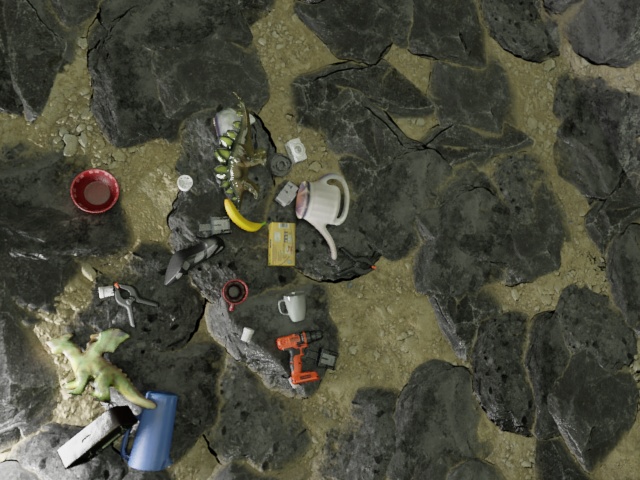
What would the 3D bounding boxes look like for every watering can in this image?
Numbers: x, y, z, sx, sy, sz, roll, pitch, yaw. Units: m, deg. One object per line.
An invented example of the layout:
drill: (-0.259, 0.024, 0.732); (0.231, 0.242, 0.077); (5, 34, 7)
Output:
watering can: (0.006, -0.104, 2.061); (0.224, 0.104, 0.349); (9, 87, -20)

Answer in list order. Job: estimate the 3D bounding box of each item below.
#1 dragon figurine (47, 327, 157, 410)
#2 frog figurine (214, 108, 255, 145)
dragon figurine: (-0.727, 0.418, 1.755); (0.410, 0.120, 0.247); (14, 70, -5)
frog figurine: (-0.329, -0.450, 2.009); (0.160, 0.120, 0.140); (-15, 68, -6)
